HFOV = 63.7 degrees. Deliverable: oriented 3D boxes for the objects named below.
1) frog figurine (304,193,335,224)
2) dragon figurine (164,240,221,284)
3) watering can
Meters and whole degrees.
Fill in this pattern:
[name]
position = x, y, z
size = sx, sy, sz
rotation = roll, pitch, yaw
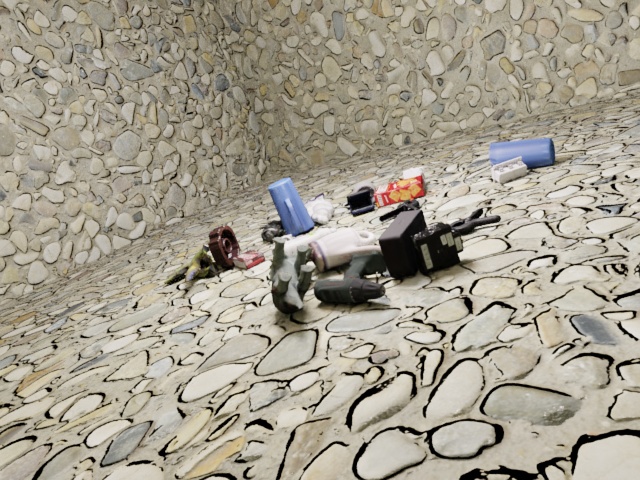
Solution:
[frog figurine]
position = 0.007, -0.117, 2.332
size = 0.138, 0.119, 0.162
rotation = -15, 48, -22
[dragon figurine]
position = -0.524, 0.125, 2.081
size = 0.240, 0.122, 0.416
rotation = -31, 8, 21
[watering can]
position = 0.082, 0.030, 1.644
size = 0.225, 0.103, 0.350
rotation = -21, 14, -9
